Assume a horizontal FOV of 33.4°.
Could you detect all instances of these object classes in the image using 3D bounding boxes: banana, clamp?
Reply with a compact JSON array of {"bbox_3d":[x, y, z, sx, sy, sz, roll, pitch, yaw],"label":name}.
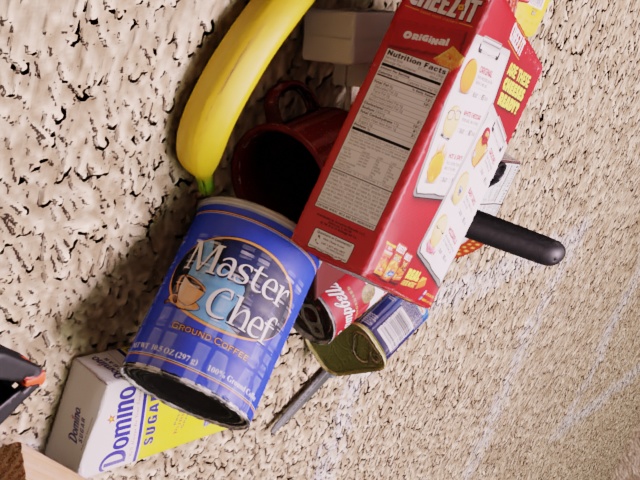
[{"bbox_3d":[-0.052,-0.122,0.743,0.198,0.037,0.069,-59,173,8],"label":"banana"},{"bbox_3d":[0.107,-0.037,0.989,0.210,0.164,0.036,6,121,-10],"label":"clamp"},{"bbox_3d":[-0.243,0.097,0.657,0.171,0.039,0.120,-33,149,-48],"label":"clamp"}]

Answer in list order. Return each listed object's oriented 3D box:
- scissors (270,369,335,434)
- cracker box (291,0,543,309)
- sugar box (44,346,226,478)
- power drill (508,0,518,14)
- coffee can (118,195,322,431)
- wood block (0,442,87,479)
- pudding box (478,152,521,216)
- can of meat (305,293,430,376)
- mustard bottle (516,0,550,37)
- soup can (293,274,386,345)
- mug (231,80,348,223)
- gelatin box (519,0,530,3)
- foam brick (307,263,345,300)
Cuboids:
[{"bbox_3d":[0.019,0.117,1.124,0.201,0.016,0.096,-35,143,-36],"label":"scissors"},{"bbox_3d":[0.075,-0.067,0.779,0.214,0.072,0.164,-65,155,-1],"label":"cracker box"},{"bbox_3d":[-0.131,0.127,0.859,0.175,0.048,0.093,-12,129,-55],"label":"sugar box"},{"bbox_3d":[0.106,-0.253,0.805,0.187,0.057,0.184,-6,112,-46],"label":"power drill"},{"bbox_3d":[-0.070,0.053,0.780,0.140,0.103,0.102,-66,156,-21],"label":"coffee can"},{"bbox_3d":[-0.201,0.229,0.775,0.090,0.091,0.206,-22,150,4],"label":"wood block"},{"bbox_3d":[0.147,-0.052,1.105,0.113,0.039,0.090,0,119,-44],"label":"pudding box"},{"bbox_3d":[0.048,0.085,1.052,0.083,0.102,0.057,-40,103,-34],"label":"can of meat"},{"bbox_3d":[0.202,-0.283,0.956,0.096,0.058,0.192,3,116,-54],"label":"mustard bottle"},{"bbox_3d":[0.020,0.041,0.990,0.102,0.069,0.068,-37,146,-34],"label":"soup can"},{"bbox_3d":[-0.012,-0.066,0.821,0.081,0.093,0.117,-31,107,-49],"label":"mug"},{"bbox_3d":[0.160,-0.255,0.900,0.030,0.073,0.089,-6,124,-55],"label":"gelatin box"},{"bbox_3d":[-0.006,0.001,0.922,0.051,0.053,0.078,-38,146,-31],"label":"foam brick"}]
